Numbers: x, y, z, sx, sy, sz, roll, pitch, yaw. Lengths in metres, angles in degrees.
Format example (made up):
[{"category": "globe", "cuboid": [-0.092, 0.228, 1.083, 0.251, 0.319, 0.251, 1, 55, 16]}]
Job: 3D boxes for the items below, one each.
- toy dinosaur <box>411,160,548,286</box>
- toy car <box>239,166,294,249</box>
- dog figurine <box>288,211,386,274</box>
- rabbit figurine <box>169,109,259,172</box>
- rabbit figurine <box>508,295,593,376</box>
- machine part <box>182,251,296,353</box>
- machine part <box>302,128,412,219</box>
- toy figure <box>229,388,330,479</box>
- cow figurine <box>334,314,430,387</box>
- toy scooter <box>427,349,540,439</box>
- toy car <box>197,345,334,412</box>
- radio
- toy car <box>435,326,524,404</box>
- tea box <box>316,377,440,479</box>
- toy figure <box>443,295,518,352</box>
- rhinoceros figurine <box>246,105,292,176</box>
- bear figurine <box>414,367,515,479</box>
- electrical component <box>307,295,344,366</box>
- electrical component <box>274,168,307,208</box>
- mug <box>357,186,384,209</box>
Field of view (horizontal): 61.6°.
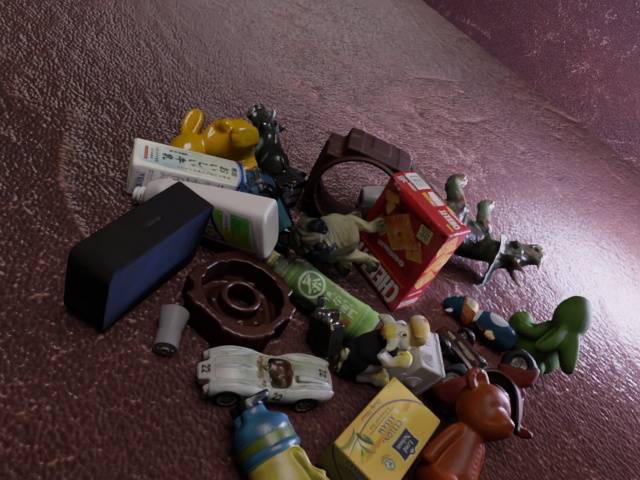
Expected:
[{"category": "toy dinosaur", "cuboid": [0.296, -0.032, 1.165, 0.405, 0.131, 0.192, 29, 43, -16]}, {"category": "toy car", "cuboid": [-0.109, -0.046, 0.972, 0.103, 0.161, 0.109, -24, 41, 2]}, {"category": "dog figurine", "cuboid": [0.000, -0.007, 0.967, 0.190, 0.172, 0.121, 8, 80, -39]}, {"category": "rabbit figurine", "cuboid": [-0.223, -0.192, 1.068, 0.173, 0.121, 0.162, -20, 55, -24]}, {"category": "rabbit figurine", "cuboid": [0.449, 0.178, 1.038, 0.121, 0.170, 0.159, 34, 37, 6]}, {"category": "machine part", "cuboid": [-0.128, 0.097, 0.845, 0.179, 0.056, 0.179, 18, 38, -15]}, {"category": "machine part", "cuboid": [0.079, -0.108, 1.093, 0.201, 0.201, 0.087, 24, 42, -8]}, {"category": "toy figure", "cuboid": [-0.057, 0.280, 0.665, 0.089, 0.082, 0.180, -25, 69, -26]}, {"category": "cow figurine", "cuboid": [0.091, 0.162, 0.823, 0.098, 0.167, 0.068, 14, 46, -22]}, {"category": "toy scooter", "cuboid": [0.272, 0.260, 0.869, 0.184, 0.075, 0.135, -15, 66, 8]}, {"category": "toy car", "cuboid": [-0.076, 0.196, 0.766, 0.202, 0.056, 0.074, 12, 41, -23]}, {"category": "radio", "cuboid": [-0.259, 0.020, 0.783, 0.073, 0.131, 0.229, 35, 38, 7]}, {"category": "toy car", "cuboid": [0.284, 0.234, 0.964, 0.089, 0.053, 0.202, -9, 53, -35]}, {"category": "tea box", "cuboid": [0.086, 0.285, 0.762, 0.098, 0.068, 0.169, 41, 38, 14]}, {"category": "toy figure", "cuboid": [0.318, 0.158, 1.071, 0.154, 0.058, 0.064, 38, -1, 13]}, {"category": "rhinoceros figurine", "cuboid": [-0.118, -0.206, 1.150, 0.073, 0.112, 0.190, -1, 55, -31]}, {"category": "bear figurine", "cuboid": [0.224, 0.290, 0.750, 0.196, 0.132, 0.120, -49, 117, -14]}, {"category": "electrical component", "cuboid": [0.005, 0.148, 0.846, 0.045, 0.102, 0.078, -3, 23, -39]}, {"category": "electrical component", "cuboid": [-0.064, -0.105, 1.102, 0.119, 0.074, 0.048, -17, 57, -48]}, {"category": "mug", "cuboid": [0.139, -0.091, 1.215, 0.107, 0.080, 0.110, 11, 42, -13]}]
